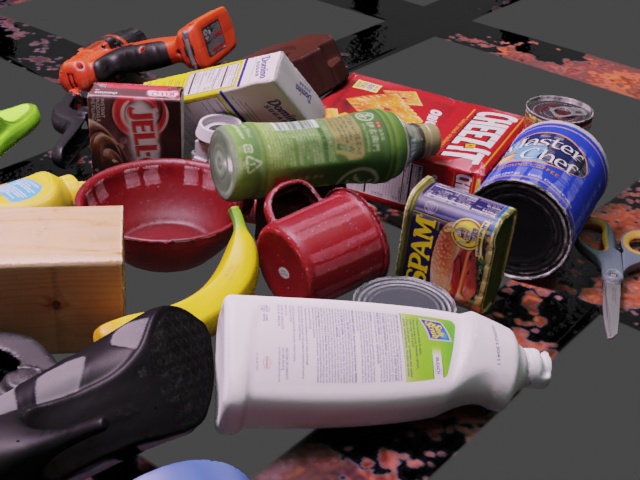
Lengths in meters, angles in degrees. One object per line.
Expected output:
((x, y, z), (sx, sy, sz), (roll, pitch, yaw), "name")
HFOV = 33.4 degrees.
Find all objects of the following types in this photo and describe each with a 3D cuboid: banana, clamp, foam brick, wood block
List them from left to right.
((-0.259, 0.033, 0.846), (0.206, 0.091, 0.090), (-1, 32, -9), "wood block")
((-0.203, 0.110, 0.774), (0.210, 0.036, 0.164), (25, 35, 26), "clamp")
((-0.239, -0.128, 1.172), (0.120, 0.039, 0.171), (-4, 31, -16), "clamp")
((-0.100, 0.048, 0.857), (0.069, 0.037, 0.197), (41, 43, 2), "banana")
((-0.019, -0.026, 1.012), (0.051, 0.053, 0.078), (24, 35, 30), "foam brick")

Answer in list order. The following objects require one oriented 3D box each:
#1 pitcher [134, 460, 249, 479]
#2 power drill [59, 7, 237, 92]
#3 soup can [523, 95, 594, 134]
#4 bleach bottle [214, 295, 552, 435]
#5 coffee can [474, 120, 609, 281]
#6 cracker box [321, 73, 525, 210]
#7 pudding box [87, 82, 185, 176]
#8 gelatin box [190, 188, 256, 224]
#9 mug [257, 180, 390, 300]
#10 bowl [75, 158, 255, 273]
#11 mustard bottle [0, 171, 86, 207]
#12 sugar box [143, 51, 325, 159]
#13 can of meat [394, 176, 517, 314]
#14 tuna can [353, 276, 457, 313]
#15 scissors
((-0.038, 0.231, 0.502), (0.149, 0.145, 0.243), (-41, 47, -7), "pitcher")
((-0.199, -0.231, 1.288), (0.188, 0.057, 0.184), (-9, 24, 23), "power drill")
((0.239, -0.089, 1.098), (0.068, 0.102, 0.068), (3, 30, -2), "soup can")
((0.050, 0.097, 0.792), (0.250, 0.068, 0.102), (4, 59, -10), "bleach bottle")
((0.206, -0.040, 1.007), (0.103, 0.103, 0.140), (17, 35, 21), "coffee can")
((0.096, -0.101, 1.133), (0.214, 0.072, 0.164), (17, 34, 20), "cracker box")
((-0.179, -0.098, 1.055), (0.090, 0.113, 0.039), (3, 34, 0), "pudding box")
((-0.081, -0.053, 1.072), (0.073, 0.030, 0.089), (11, 31, 12), "gelatin box")
((-0.006, 0.001, 0.917), (0.081, 0.093, 0.117), (-24, 80, -31), "mug")
((-0.141, -0.017, 0.978), (0.162, 0.055, 0.162), (3, 30, -2), "bowl")
((-0.289, -0.022, 0.965), (0.191, 0.058, 0.096), (-20, 20, -34), "mustard bottle")
((-0.091, -0.133, 1.080), (0.176, 0.093, 0.048), (-8, 53, 30), "sugar box")
((0.117, 0.006, 0.926), (0.084, 0.102, 0.057), (20, 33, 22), "can of meat")
((0.068, 0.066, 0.882), (0.086, 0.034, 0.086), (3, 31, -2), "tuna can")
((0.286, 0.033, 0.981), (0.096, 0.016, 0.201), (1, 30, -2), "scissors")
